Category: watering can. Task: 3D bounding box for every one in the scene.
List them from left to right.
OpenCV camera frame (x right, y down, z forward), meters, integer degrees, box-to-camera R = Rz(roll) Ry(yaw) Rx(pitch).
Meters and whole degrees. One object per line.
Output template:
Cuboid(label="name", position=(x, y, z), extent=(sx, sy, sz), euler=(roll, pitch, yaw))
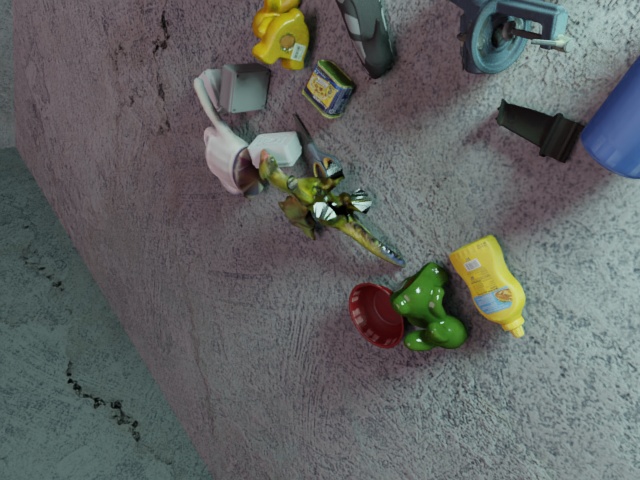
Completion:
Cuboid(label="watering can", position=(-0.247, -0.249, 1.384), extent=(0.227, 0.105, 0.339), euler=(33, 145, 35))

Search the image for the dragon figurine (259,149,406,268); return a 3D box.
Cuboid(label="dragon figurine", position=(0.004, -0.061, 1.210), extent=(0.409, 0.124, 0.240), euler=(47, 158, -6))
